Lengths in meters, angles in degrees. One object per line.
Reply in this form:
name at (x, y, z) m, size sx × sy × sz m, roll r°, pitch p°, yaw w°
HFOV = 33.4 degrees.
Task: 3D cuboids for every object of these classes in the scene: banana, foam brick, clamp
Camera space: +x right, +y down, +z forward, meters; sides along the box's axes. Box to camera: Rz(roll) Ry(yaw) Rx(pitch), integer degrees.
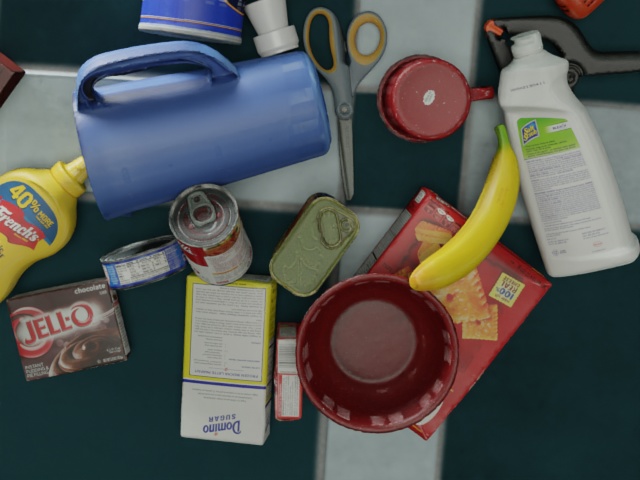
banana at (0.152, -0.018, 1.056) m, size 0.069 × 0.037 × 0.197 m, roll 38°, pitch 68°, yaw -20°
foam brick at (-0.346, -0.155, 1.083) m, size 0.053 × 0.051 × 0.078 m, roll 38°, pitch 95°, yaw -8°
clamp at (0.257, -0.160, 1.114) m, size 0.210 × 0.036 × 0.165 m, roll 25°, pitch 103°, yaw -3°

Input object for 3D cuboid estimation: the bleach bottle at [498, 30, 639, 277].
bleach bottle at (0.248, -0.091, 1.088) m, size 0.103 × 0.068 × 0.251 m, roll -13°, pitch 107°, yaw 18°

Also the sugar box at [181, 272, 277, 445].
sugar box at (-0.096, 0.124, 1.134) m, size 0.093 × 0.048 × 0.176 m, roll 5°, pitch 101°, yaw 8°

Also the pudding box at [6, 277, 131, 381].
pudding box at (-0.265, 0.092, 1.129) m, size 0.113 × 0.039 × 0.090 m, roll -12°, pitch 99°, yaw 0°

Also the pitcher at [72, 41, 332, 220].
pitcher at (-0.118, -0.118, 1.056) m, size 0.242 × 0.149 × 0.145 m, roll -14°, pitch 87°, yaw -4°

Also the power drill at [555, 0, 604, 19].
power drill at (0.271, -0.344, 1.063) m, size 0.184 × 0.057 × 0.187 m, roll -45°, pitch 109°, yaw 2°

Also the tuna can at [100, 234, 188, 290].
tuna can at (-0.180, 0.022, 1.099) m, size 0.086 × 0.086 × 0.034 m, roll -16°, pitch 100°, yaw 0°

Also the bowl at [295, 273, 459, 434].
bowl at (0.055, 0.108, 1.065) m, size 0.162 × 0.055 × 0.162 m, roll 0°, pitch 99°, yaw -1°

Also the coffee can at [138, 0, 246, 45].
coffee can at (-0.119, -0.269, 1.050) m, size 0.102 × 0.103 × 0.140 m, roll 8°, pitch 98°, yaw -4°

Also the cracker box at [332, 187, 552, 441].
cracker box at (0.111, 0.077, 1.126) m, size 0.164 × 0.072 × 0.214 m, roll 37°, pitch 96°, yaw -6°

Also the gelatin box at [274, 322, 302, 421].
gelatin box at (-0.033, 0.138, 1.128) m, size 0.030 × 0.073 × 0.089 m, roll 1°, pitch 99°, yaw -1°

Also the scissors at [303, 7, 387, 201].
scissors at (0.042, -0.150, 1.117) m, size 0.096 × 0.016 × 0.202 m, roll -19°, pitch 99°, yaw 1°

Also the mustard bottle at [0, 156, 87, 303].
mustard bottle at (-0.310, -0.017, 1.102) m, size 0.191 × 0.058 × 0.096 m, roll -41°, pitch 94°, yaw 3°

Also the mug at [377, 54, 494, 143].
mug at (0.120, -0.144, 1.088) m, size 0.117 × 0.081 × 0.093 m, roll -3°, pitch 98°, yaw -2°

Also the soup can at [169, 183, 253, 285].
soup can at (-0.106, -0.004, 1.064) m, size 0.068 × 0.102 × 0.068 m, roll -2°, pitch 65°, yaw 5°

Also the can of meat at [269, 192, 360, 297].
can of meat at (-0.007, 0.001, 1.103) m, size 0.057 × 0.084 × 0.102 m, roll 34°, pitch 95°, yaw -7°
